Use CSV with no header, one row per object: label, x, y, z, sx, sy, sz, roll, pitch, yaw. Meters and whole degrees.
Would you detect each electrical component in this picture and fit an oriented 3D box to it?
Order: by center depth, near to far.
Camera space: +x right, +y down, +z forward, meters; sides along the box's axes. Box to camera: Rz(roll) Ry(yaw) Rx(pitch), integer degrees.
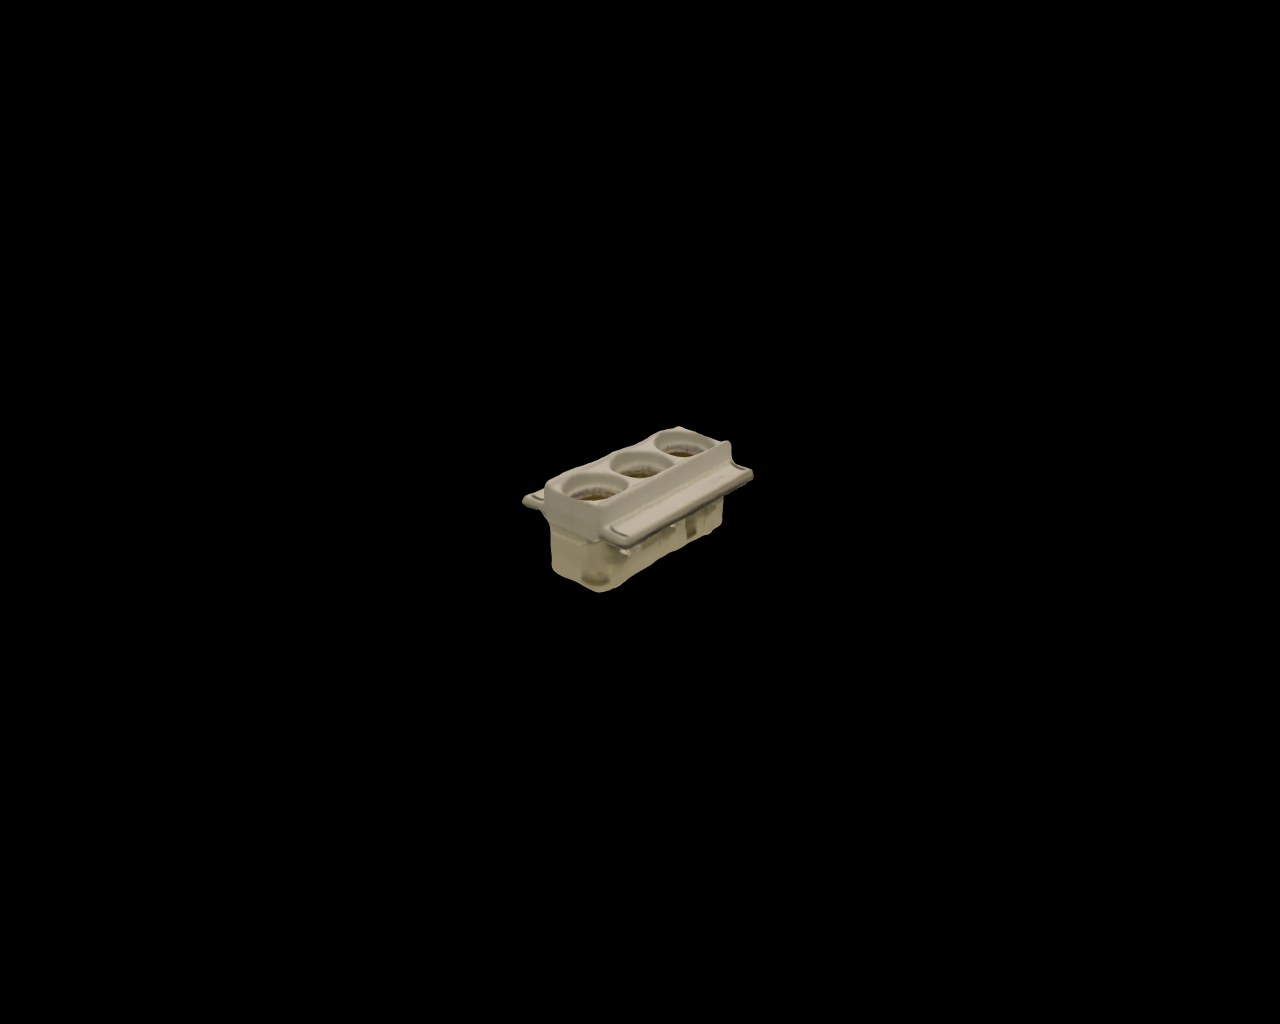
electrical component,0.001,-0.003,0.650,0.079,0.063,0.121,21,33,36
